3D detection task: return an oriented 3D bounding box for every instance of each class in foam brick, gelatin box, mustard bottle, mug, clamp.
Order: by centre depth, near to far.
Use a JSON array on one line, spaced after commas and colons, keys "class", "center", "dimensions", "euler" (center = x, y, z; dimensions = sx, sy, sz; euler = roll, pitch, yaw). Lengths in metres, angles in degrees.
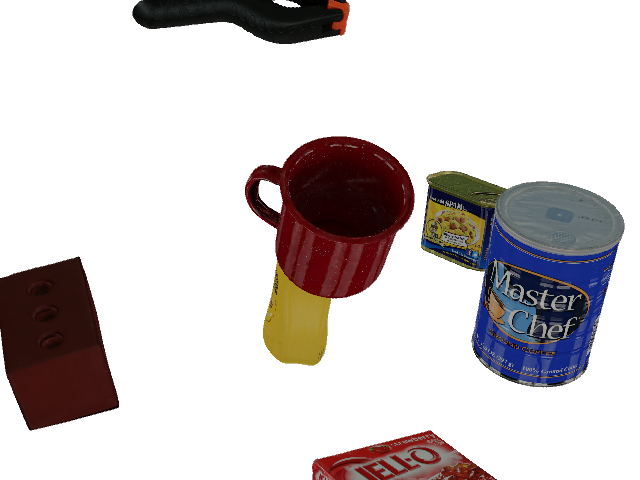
[{"class": "gelatin box", "center": [0.050, 0.143, 0.605], "dimensions": [0.089, 0.030, 0.073], "euler": [-6, 22, -33]}, {"class": "foam brick", "center": [-0.151, 0.058, 0.606], "dimensions": [0.053, 0.051, 0.078], "euler": [-15, 43, -11]}, {"class": "mug", "center": [0.001, -0.017, 0.754], "dimensions": [0.117, 0.093, 0.082], "euler": [20, -37, 4]}, {"class": "clamp", "center": [-0.060, -0.211, 0.877], "dimensions": [0.171, 0.120, 0.039], "euler": [9, -27, -6]}, {"class": "mustard bottle", "center": [-0.011, 0.007, 0.948], "dimensions": [0.058, 0.192, 0.096], "euler": [7, 20, -8]}]

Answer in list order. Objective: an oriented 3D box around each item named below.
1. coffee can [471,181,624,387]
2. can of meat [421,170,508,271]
[{"class": "coffee can", "center": [0.187, 0.036, 0.891], "dimensions": [0.103, 0.140, 0.103], "euler": [3, 33, -2]}, {"class": "can of meat", "center": [0.162, -0.021, 1.179], "dimensions": [0.102, 0.084, 0.057], "euler": [25, 29, 39]}]
